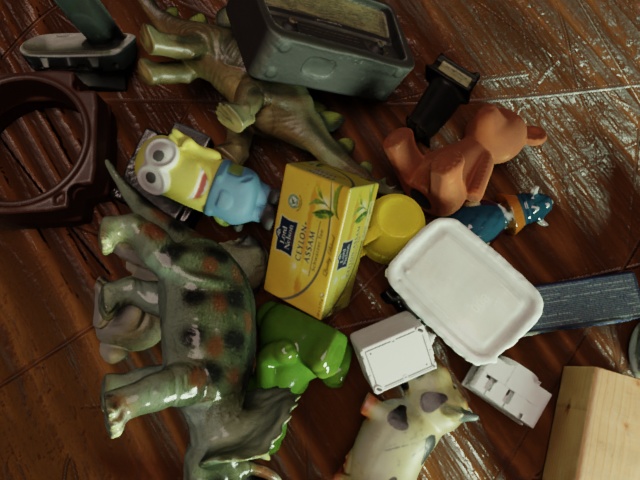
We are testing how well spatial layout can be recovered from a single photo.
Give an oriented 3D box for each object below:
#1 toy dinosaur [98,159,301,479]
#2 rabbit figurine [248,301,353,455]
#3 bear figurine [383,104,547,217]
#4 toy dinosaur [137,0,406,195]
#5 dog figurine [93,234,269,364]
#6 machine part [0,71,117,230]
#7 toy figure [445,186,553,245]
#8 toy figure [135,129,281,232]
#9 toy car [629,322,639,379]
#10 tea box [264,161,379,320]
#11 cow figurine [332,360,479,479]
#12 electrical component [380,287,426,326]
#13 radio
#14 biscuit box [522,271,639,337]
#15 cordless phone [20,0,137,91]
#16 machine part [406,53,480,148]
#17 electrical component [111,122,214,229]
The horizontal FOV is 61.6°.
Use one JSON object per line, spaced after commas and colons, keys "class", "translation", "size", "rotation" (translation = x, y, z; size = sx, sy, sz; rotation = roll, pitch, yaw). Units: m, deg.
{"class": "toy dinosaur", "translation": [-0.132, 0.084, 0.568], "size": [0.192, 0.131, 0.405], "rotation": [1, 67, -26]}
{"class": "rabbit figurine", "translation": [-0.060, 0.165, 0.642], "size": [0.159, 0.121, 0.170], "rotation": [26, 75, 11]}
{"class": "bear figurine", "translation": [0.196, -0.124, 0.703], "size": [0.196, 0.131, 0.120], "rotation": [-42, 50, -9]}
{"class": "toy dinosaur", "translation": [-0.072, -0.191, 0.711], "size": [0.471, 0.105, 0.198], "rotation": [46, 58, -4]}
{"class": "dog figurine", "translation": [-0.163, 0.072, 0.664], "size": [0.191, 0.121, 0.172], "rotation": [6, 77, 0]}
{"class": "machine part", "translation": [-0.388, -0.121, 0.725], "size": [0.202, 0.087, 0.201], "rotation": [-3, 76, -3]}
{"class": "toy figure", "translation": [0.237, -0.031, 0.724], "size": [0.154, 0.064, 0.058], "rotation": [-18, 40, -10]}
{"class": "toy figure", "translation": [-0.139, -0.067, 0.662], "size": [0.180, 0.089, 0.082], "rotation": [20, 76, -11]}
{"class": "toy car", "translation": [0.448, 0.090, 0.689], "size": [0.056, 0.073, 0.201], "rotation": [22, 77, 1]}
{"class": "tea box", "translation": [-0.001, -0.002, 0.655], "size": [0.098, 0.068, 0.169], "rotation": [23, 114, 30]}
{"class": "cow figurine", "translation": [0.105, 0.235, 0.647], "size": [0.127, 0.085, 0.195], "rotation": [24, 75, 11]}
{"class": "electrical component", "translation": [0.146, 0.061, 0.706], "size": [0.119, 0.047, 0.075], "rotation": [-41, 81, -9]}
{"class": "radio", "translation": [0.005, -0.260, 0.690], "size": [0.229, 0.073, 0.131], "rotation": [0, 60, -31]}
{"class": "biscuit box", "translation": [0.306, 0.087, 0.695], "size": [0.203, 0.059, 0.063], "rotation": [-8, 76, -2]}
{"class": "cordless phone", "translation": [-0.336, -0.274, 0.711], "size": [0.147, 0.184, 0.088], "rotation": [0, 81, -1]}
{"class": "machine part", "translation": [0.171, -0.202, 0.775], "size": [0.084, 0.039, 0.139], "rotation": [32, 76, -2]}
{"class": "electrical component", "translation": [-0.200, -0.090, 0.734], "size": [0.115, 0.058, 0.134], "rotation": [23, 78, 3]}
